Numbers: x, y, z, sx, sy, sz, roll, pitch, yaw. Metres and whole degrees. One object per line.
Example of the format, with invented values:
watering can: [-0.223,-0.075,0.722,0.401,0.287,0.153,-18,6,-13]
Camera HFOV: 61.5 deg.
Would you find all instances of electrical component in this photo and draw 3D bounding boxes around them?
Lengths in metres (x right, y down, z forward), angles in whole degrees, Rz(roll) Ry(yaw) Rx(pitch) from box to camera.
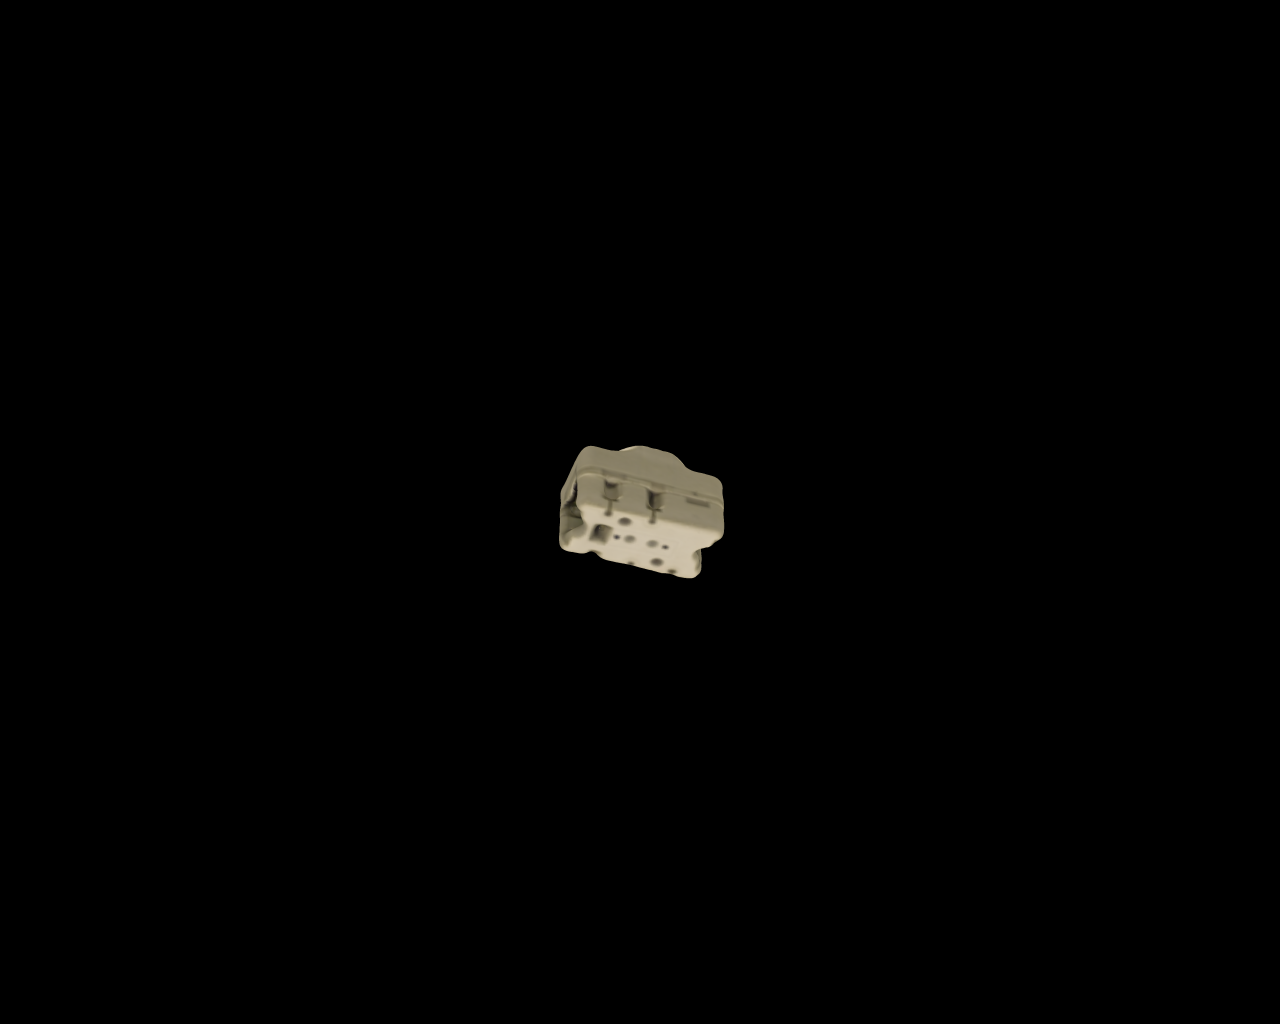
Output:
electrical component: [0.001,-0.003,0.650,0.089,0.056,0.050,14,-43,-15]
